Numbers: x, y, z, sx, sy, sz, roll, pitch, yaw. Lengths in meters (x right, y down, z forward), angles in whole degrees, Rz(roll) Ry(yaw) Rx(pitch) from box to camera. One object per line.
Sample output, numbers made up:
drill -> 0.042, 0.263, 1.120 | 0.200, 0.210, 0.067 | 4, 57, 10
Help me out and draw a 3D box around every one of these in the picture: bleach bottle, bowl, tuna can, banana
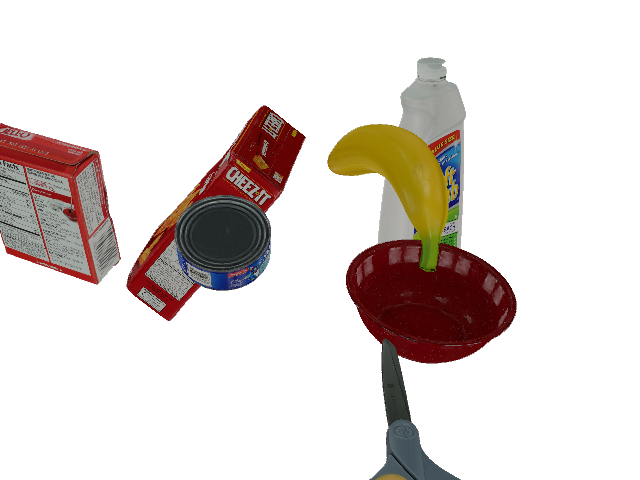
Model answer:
bleach bottle -> 0.110, -0.073, 1.170 | 0.102, 0.251, 0.068 | -14, 27, -31
bowl -> 0.100, 0.066, 1.010 | 0.162, 0.055, 0.162 | 6, 34, -4
tuna can -> -0.087, 0.002, 0.957 | 0.086, 0.086, 0.034 | 0, -37, -2
banana -> 0.049, -0.050, 0.778 | 0.037, 0.070, 0.198 | 23, 15, -26

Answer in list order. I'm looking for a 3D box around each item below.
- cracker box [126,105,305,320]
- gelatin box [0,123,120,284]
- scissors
cracker box -> -0.117, -0.034, 1.198 | 0.072, 0.214, 0.164 | 38, 25, -10
gelatin box -> -0.166, -0.023, 0.654 | 0.073, 0.089, 0.030 | 16, 44, 21
scissors -> 0.066, 0.124, 0.618 | 0.096, 0.016, 0.201 | 12, 32, 8
